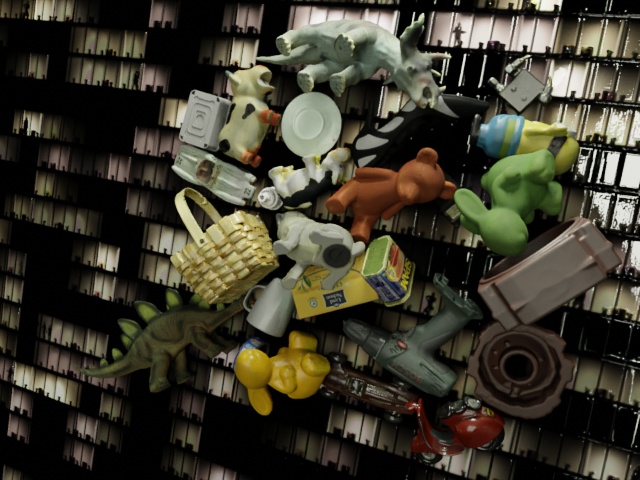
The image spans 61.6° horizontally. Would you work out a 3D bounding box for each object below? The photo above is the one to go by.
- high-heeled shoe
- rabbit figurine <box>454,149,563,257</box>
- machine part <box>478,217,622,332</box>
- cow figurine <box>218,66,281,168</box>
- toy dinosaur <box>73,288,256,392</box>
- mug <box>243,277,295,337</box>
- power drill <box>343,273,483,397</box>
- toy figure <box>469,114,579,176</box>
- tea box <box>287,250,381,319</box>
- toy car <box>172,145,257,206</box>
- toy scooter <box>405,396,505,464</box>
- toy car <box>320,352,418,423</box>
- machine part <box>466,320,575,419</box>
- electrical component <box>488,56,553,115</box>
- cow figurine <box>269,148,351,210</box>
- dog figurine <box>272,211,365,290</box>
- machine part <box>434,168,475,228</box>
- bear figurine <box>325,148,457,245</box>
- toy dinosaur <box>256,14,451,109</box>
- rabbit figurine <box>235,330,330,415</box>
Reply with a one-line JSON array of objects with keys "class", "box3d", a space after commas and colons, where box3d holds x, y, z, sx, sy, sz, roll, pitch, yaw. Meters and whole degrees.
[{"class": "high-heeled shoe", "box3d": [0.176, -0.187, 0.983, 0.249, 0.086, 0.145, 5, 97, 25]}, {"class": "rabbit figurine", "box3d": [0.302, -0.054, 0.878, 0.159, 0.121, 0.170, 8, 57, 31]}, {"class": "machine part", "box3d": [0.355, 0.049, 0.857, 0.201, 0.201, 0.087, -35, 83, 18]}, {"class": "cow figurine", "box3d": [-0.150, -0.261, 1.099, 0.127, 0.085, 0.194, 27, 102, 11]}, {"class": "toy dinosaur", "box3d": [-0.346, 0.224, 1.181, 0.471, 0.105, 0.198, -31, 74, 9]}, {"class": "mug", "box3d": [-0.098, 0.127, 1.100, 0.110, 0.080, 0.107, 30, 91, 27]}, {"class": "power drill", "box3d": [0.180, 0.162, 0.993, 0.232, 0.086, 0.207, 40, 101, 13]}, {"class": "toy figure", "box3d": [0.346, -0.165, 0.920, 0.180, 0.082, 0.089, 11, 115, 12]}, {"class": "tea box", "box3d": [0.032, 0.086, 1.050, 0.170, 0.068, 0.098, -18, 85, 19]}, {"class": "toy car", "box3d": [-0.224, -0.139, 1.142, 0.202, 0.056, 0.073, 27, 101, 18]}, {"class": "toy scooter", "box3d": [0.230, 0.330, 0.969, 0.184, 0.075, 0.135, -28, 105, 23]}, {"class": "toy car", "box3d": [0.088, 0.287, 1.047, 0.202, 0.053, 0.089, 17, 95, 20]}, {"class": "machine part", "box3d": [0.349, 0.220, 0.945, 0.180, 0.056, 0.179, 1, 94, 19]}, {"class": "electrical component", "box3d": [0.353, -0.266, 0.930, 0.078, 0.045, 0.102, -40, 79, 16]}, {"class": "cow figurine", "box3d": [-0.010, -0.120, 1.057, 0.167, 0.068, 0.098, -16, 92, 23]}, {"class": "dog figurine", "box3d": [-0.004, -0.006, 1.012, 0.172, 0.191, 0.121, 1, 119, 2]}, {"class": "machine part", "box3d": [0.229, -0.095, 0.988, 0.139, 0.039, 0.084, 47, 114, 11]}, {"class": "bear figurine", "box3d": [0.130, -0.077, 0.959, 0.196, 0.132, 0.120, -7, 128, 42]}, {"class": "toy dinosaur", "box3d": [0.055, -0.350, 0.988, 0.405, 0.192, 0.131, 33, 140, 43]}, {"class": "rabbit figurine", "box3d": [-0.092, 0.253, 1.047, 0.162, 0.173, 0.122, -57, 39, 26]}]
